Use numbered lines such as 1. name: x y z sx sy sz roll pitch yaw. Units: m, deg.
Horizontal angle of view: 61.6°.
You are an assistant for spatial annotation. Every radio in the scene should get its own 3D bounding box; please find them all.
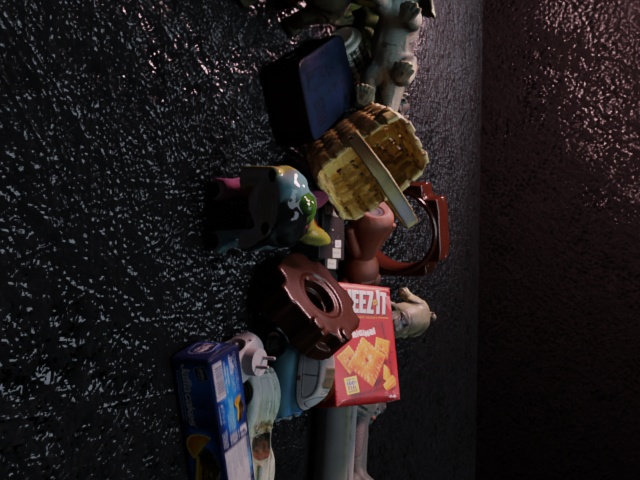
1. radio: -0.013 -0.265 0.932 0.230 0.073 0.130 -57 138 -52

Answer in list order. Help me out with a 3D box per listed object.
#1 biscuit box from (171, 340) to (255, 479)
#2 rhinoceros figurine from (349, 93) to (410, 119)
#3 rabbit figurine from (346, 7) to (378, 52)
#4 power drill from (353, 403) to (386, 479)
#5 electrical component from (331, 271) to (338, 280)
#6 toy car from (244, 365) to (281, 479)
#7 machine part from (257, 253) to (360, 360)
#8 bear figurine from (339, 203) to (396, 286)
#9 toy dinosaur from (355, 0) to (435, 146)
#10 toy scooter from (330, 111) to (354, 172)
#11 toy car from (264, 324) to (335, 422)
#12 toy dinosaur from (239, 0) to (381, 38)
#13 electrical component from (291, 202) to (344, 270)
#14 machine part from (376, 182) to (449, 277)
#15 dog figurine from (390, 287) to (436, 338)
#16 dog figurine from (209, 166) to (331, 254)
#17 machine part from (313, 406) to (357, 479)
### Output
1. biscuit box: -0.133 0.230 0.679 0.059 0.063 0.202 -26 112 -62
2. rhinoceros figurine: 0.138 -0.317 1.209 0.190 0.112 0.073 5 83 -57
3. rabbit figurine: 0.086 -0.474 1.135 0.159 0.121 0.170 -13 84 -57
4. power drill: 0.093 0.412 1.125 0.231 0.086 0.207 47 45 -52
5. electrical component: 0.014 0.090 1.042 0.094 0.021 0.063 47 48 -56
6. toy car: -0.095 0.277 0.768 0.073 0.056 0.201 25 68 -63
7. machine part: -0.014 0.098 0.842 0.179 0.056 0.179 37 25 -21
8. bear figurine: 0.085 0.004 1.116 0.132 0.120 0.195 -122 -148 -41
9. toy dinosaur: 0.145 -0.362 1.029 0.192 0.131 0.404 -32 139 -64
10. toy scooter: 0.070 -0.158 1.063 0.135 0.075 0.184 17 76 -29
11. toy car: -0.029 0.207 0.851 0.109 0.103 0.161 36 56 -63
12. toy dinosaur: -0.020 -0.398 0.771 0.471 0.199 0.105 -5 92 -67
13. electrical component: -0.002 -0.003 0.968 0.115 0.058 0.134 12 79 -62
14. machine part: 0.173 -0.024 1.173 0.087 0.201 0.201 -17 106 -62
15. dog figurine: 0.191 0.180 1.200 0.190 0.172 0.121 -148 -133 -87
16. dog figurine: -0.039 -0.038 0.762 0.219 0.192 0.108 0 83 -50
17. machine part: 0.029 0.372 1.008 0.079 0.079 0.243 20 71 -64
